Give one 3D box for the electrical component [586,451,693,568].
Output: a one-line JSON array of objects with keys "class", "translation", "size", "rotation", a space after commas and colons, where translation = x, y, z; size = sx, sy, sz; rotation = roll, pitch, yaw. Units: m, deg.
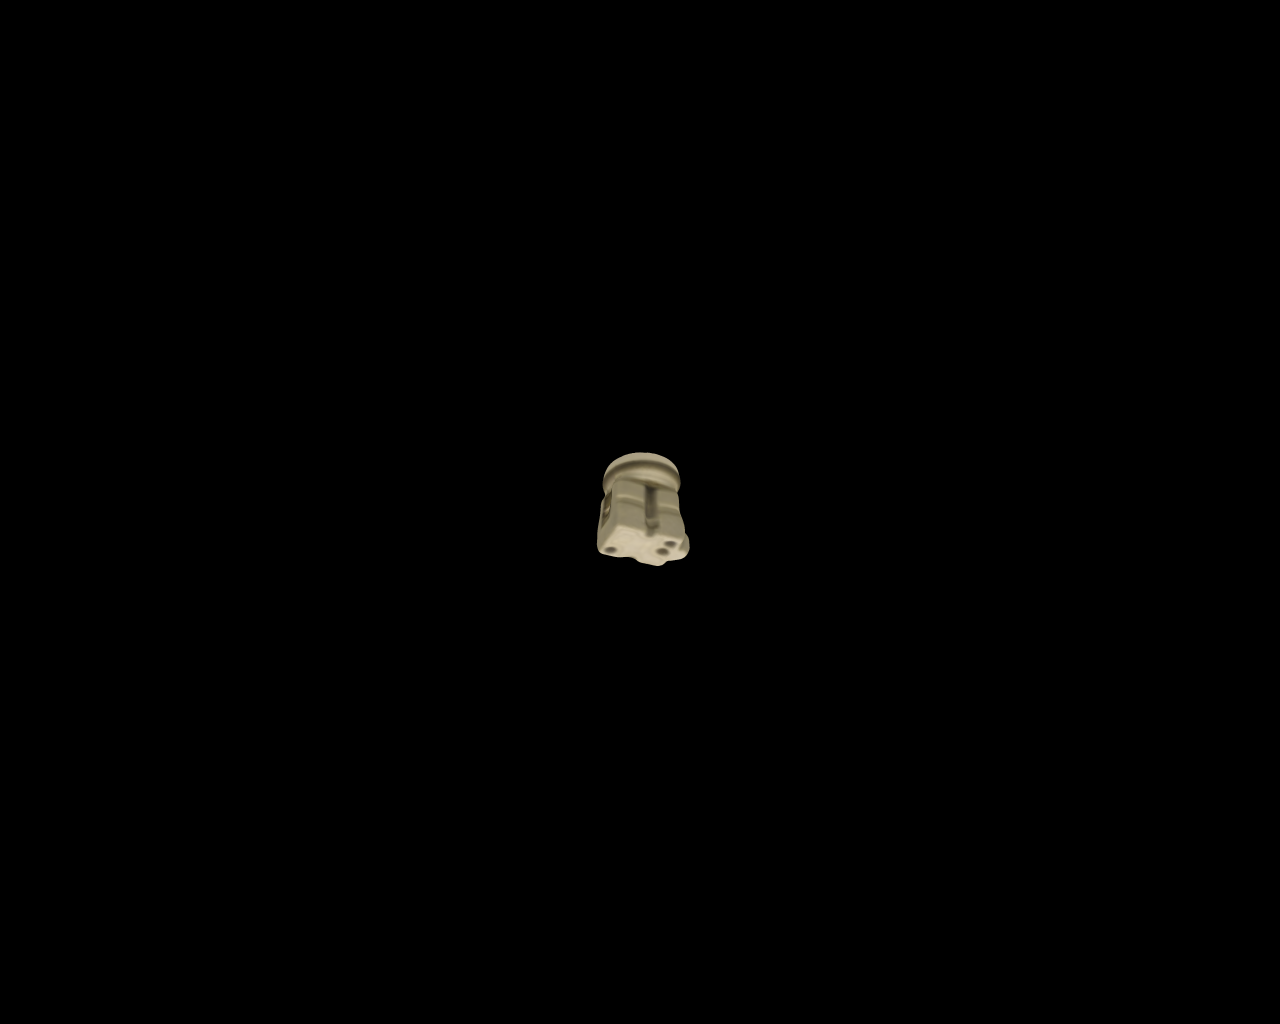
[{"class": "electrical component", "translation": [0.001, -0.003, 0.650], "size": [0.066, 0.055, 0.048], "rotation": [14, -36, -20]}]
